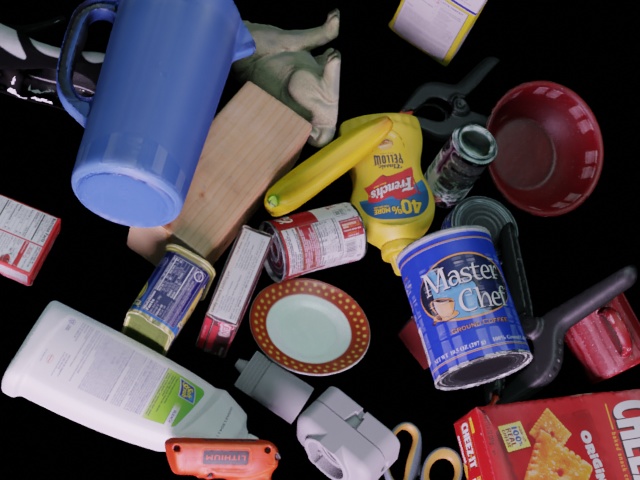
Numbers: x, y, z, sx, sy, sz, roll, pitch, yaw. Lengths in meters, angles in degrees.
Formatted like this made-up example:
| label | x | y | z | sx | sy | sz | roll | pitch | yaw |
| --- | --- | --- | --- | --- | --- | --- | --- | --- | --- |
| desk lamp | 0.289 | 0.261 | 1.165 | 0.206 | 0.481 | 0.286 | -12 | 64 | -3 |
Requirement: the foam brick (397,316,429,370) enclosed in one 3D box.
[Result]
| label | x | y | z | sx | sy | sz | roll | pitch | yaw |
| --- | --- | --- | --- | --- | --- | --- | --- | --- | --- |
| foam brick | 0.134 | 0.093 | 1.163 | 0.078 | 0.051 | 0.053 | -32 | 75 | -26 |

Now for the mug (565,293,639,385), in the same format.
| label | x | y | z | sx | sy | sz | roll | pitch | yaw |
| --- | --- | --- | --- | --- | --- | --- | --- | --- | --- |
| mug | 0.317 | 0.106 | 1.175 | 0.093 | 0.117 | 0.081 | -25 | 78 | -8 |

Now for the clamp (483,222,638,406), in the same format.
| label | x | y | z | sx | sy | sz | roll | pitch | yaw |
| --- | --- | --- | --- | --- | --- | --- | --- | --- | --- |
| clamp | 0.225 | 0.087 | 1.161 | 0.165 | 0.036 | 0.210 | 31 | 91 | 39 |

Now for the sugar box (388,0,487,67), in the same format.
| label | x | y | z | sx | sy | sz | roll | pitch | yaw |
| --- | --- | --- | --- | --- | --- | --- | --- | --- | --- |
| sugar box | 0.152 | -0.294 | 1.286 | 0.093 | 0.176 | 0.048 | 35 | 61 | 3 |

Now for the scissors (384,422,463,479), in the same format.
| label | x | y | z | sx | sy | sz | roll | pitch | yaw |
| --- | --- | --- | --- | --- | --- | --- | --- | --- | --- |
| scissors | 0.096 | 0.285 | 1.079 | 0.096 | 0.016 | 0.201 | 11 | 62 | -10 |

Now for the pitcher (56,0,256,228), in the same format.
| label | x | y | z | sx | sy | sz | roll | pitch | yaw |
| --- | --- | --- | --- | --- | --- | --- | --- | --- | --- |
| pitcher | -0.174 | -0.140 | 1.060 | 0.144 | 0.149 | 0.242 | 44 | 47 | -42 |

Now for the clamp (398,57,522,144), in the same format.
| label | x | y | z | sx | sy | sz | roll | pitch | yaw |
| --- | --- | --- | --- | --- | --- | --- | --- | --- | --- |
| clamp | 0.168 | -0.170 | 1.309 | 0.171 | 0.039 | 0.120 | -2 | 66 | -21 |

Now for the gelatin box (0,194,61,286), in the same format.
| label | x | y | z | sx | sy | sz | roll | pitch | yaw |
| --- | --- | --- | --- | --- | --- | --- | --- | --- | --- |
| gelatin box | -0.321 | -0.003 | 1.095 | 0.089 | 0.030 | 0.073 | 23 | 59 | -4 |

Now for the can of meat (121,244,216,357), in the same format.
| label | x | y | z | sx | sy | sz | roll | pitch | yaw |
| --- | --- | --- | --- | --- | --- | --- | --- | --- | --- |
| can of meat | -0.154 | 0.065 | 1.068 | 0.057 | 0.102 | 0.084 | 30 | 62 | -1 |

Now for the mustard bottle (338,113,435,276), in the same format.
| label | x | y | z | sx | sy | sz | roll | pitch | yaw |
| --- | --- | --- | --- | --- | --- | --- | --- | --- | --- |
| mustard bottle | 0.079 | -0.050 | 1.213 | 0.096 | 0.058 | 0.191 | -5 | 66 | -8 |

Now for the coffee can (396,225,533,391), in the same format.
| label | x | y | z | sx | sy | sz | roll | pitch | yaw |
| --- | --- | --- | --- | --- | --- | --- | --- | --- | --- |
| coffee can | 0.146 | 0.070 | 1.088 | 0.102 | 0.103 | 0.140 | -8 | 66 | -19 |

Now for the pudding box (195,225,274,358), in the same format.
| label | x | y | z | sx | sy | sz | roll | pitch | yaw |
| --- | --- | --- | --- | --- | --- | --- | --- | --- | --- |
| pudding box | -0.088 | 0.054 | 1.097 | 0.039 | 0.090 | 0.113 | 21 | 60 | -4 |

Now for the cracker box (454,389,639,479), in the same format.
| label | x | y | z | sx | sy | sz | roll | pitch | yaw |
| --- | --- | --- | --- | --- | --- | --- | --- | --- | --- |
| cracker box | 0.264 | 0.249 | 1.112 | 0.213 | 0.072 | 0.164 | -3 | 66 | -18 |

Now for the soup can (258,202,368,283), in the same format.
| label | x | y | z | sx | sy | sz | roll | pitch | yaw |
| --- | --- | --- | --- | --- | --- | --- | --- | --- | --- |
| soup can | -0.008 | 0.001 | 1.159 | 0.102 | 0.069 | 0.068 | -14 | 69 | -22 |

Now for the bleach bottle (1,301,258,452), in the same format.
| label | x | y | z | sx | sy | sz | roll | pitch | yaw |
| --- | --- | --- | --- | --- | --- | --- | --- | --- | --- |
| bleach bottle | -0.173 | 0.160 | 1.039 | 0.251 | 0.068 | 0.102 | 29 | 61 | -3 |

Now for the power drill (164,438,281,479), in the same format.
| label | x | y | z | sx | sy | sz | roll | pitch | yaw |
| --- | --- | --- | --- | --- | --- | --- | --- | --- | --- |
| power drill | -0.107 | 0.277 | 0.978 | 0.184 | 0.057 | 0.187 | 3 | 84 | -15 |

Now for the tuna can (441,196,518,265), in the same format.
| label | x | y | z | sx | sy | sz | roll | pitch | yaw |
| --- | --- | --- | --- | --- | --- | --- | --- | --- | --- |
| tuna can | 0.185 | -0.007 | 1.237 | 0.086 | 0.034 | 0.086 | 6 | 63 | -13 |

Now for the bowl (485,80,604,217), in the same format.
| label | x | y | z | sx | sy | sz | roll | pitch | yaw |
| --- | --- | --- | --- | --- | --- | --- | --- | --- | --- |
| bowl | 0.256 | -0.106 | 1.276 | 0.162 | 0.055 | 0.162 | 1 | 87 | -18 |

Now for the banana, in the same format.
| label | x | y | z | sx | sy | sz | roll | pitch | yaw |
| --- | --- | --- | --- | --- | --- | --- | --- | --- | --- |
| banana | 0.002 | -0.075 | 1.163 | 0.197 | 0.070 | 0.037 | -39 | 105 | -33 |

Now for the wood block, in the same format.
| label | x | y | z | sx | sy | sz | roll | pitch | yaw |
| --- | --- | --- | --- | --- | --- | --- | --- | --- | --- |
| wood block | -0.106 | -0.060 | 1.148 | 0.090 | 0.091 | 0.205 | 35 | 60 | 3 |
